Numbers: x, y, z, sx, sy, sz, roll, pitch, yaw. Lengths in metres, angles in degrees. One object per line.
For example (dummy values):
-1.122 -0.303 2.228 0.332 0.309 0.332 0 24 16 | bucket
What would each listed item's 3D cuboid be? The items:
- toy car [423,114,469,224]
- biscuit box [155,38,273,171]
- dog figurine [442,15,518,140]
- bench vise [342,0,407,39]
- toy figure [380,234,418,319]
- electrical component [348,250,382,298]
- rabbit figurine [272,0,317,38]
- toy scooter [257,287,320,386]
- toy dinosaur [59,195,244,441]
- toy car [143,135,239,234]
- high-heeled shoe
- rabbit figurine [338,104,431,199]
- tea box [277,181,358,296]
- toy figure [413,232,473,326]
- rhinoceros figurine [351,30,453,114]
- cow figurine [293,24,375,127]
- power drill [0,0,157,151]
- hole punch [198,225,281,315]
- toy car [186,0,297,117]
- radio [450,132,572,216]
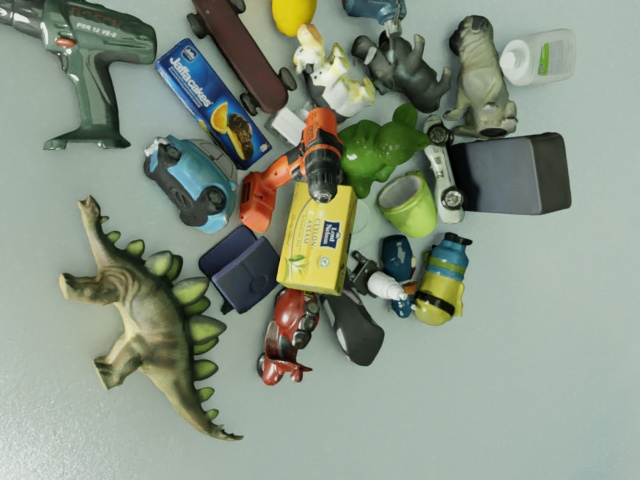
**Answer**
0.224 -0.127 0.970 0.056 0.073 0.201 -14 90 23 | toy car
-0.160 -0.200 0.812 0.063 0.059 0.202 -43 112 -11 | biscuit box
0.306 -0.295 0.988 0.172 0.121 0.190 27 68 -58 | dog figurine
0.152 -0.439 0.857 0.241 0.129 0.223 -11 77 -8 | bench vise
0.150 0.069 0.994 0.058 0.064 0.154 -19 106 -35 | toy figure
0.083 0.065 0.987 0.094 0.021 0.063 41 82 -24 | electrical component
-0.055 -0.401 0.811 0.162 0.122 0.173 -41 127 -22 | rabbit figurine
-0.044 0.164 0.887 0.075 0.135 0.183 21 89 -24 | toy scooter
-0.246 0.147 0.815 0.198 0.105 0.470 -24 112 -22 | toy dinosaur
-0.181 -0.095 0.808 0.161 0.109 0.103 51 55 -11 | toy car
0.039 0.125 0.971 0.086 0.145 0.248 -30 138 -19 | high-heeled shoe
0.107 -0.146 0.872 0.159 0.170 0.121 -32 104 -20 | rabbit figurine
-0.002 -0.003 0.867 0.098 0.068 0.169 5 75 15 | tea box
0.230 0.074 1.021 0.089 0.082 0.180 13 96 -29 | toy figure
0.138 -0.292 0.925 0.190 0.073 0.112 29 96 -26 | rhinoceros figurine
0.007 -0.262 0.863 0.098 0.068 0.167 -33 122 28 | cow figurine
-0.340 -0.223 0.726 0.232 0.086 0.207 -3 93 -26 | power drill
-0.116 0.053 0.863 0.142 0.092 0.115 -43 117 -15 | hole punch
-0.119 -0.283 0.816 0.089 0.053 0.202 -37 102 -5 | toy car
0.324 -0.115 0.949 0.073 0.230 0.131 -13 100 -23 | radio
